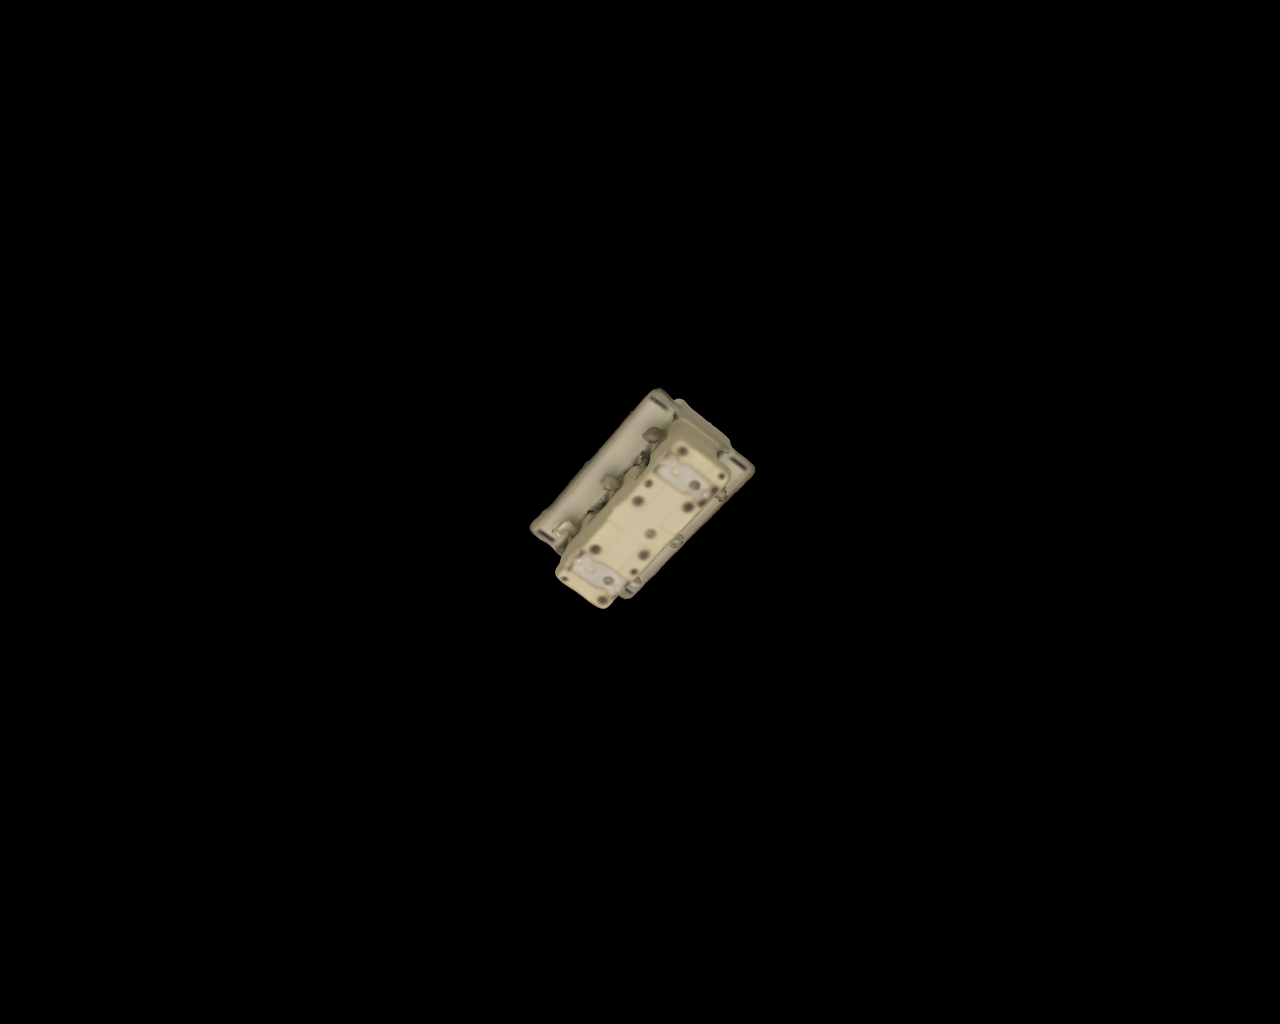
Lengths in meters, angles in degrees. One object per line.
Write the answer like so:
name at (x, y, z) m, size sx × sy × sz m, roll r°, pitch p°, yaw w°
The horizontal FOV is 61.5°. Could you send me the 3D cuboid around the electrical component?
electrical component at (0.001, -0.003, 0.650) m, size 0.078 × 0.121 × 0.063 m, roll 38°, pitch 20°, yaw -16°
